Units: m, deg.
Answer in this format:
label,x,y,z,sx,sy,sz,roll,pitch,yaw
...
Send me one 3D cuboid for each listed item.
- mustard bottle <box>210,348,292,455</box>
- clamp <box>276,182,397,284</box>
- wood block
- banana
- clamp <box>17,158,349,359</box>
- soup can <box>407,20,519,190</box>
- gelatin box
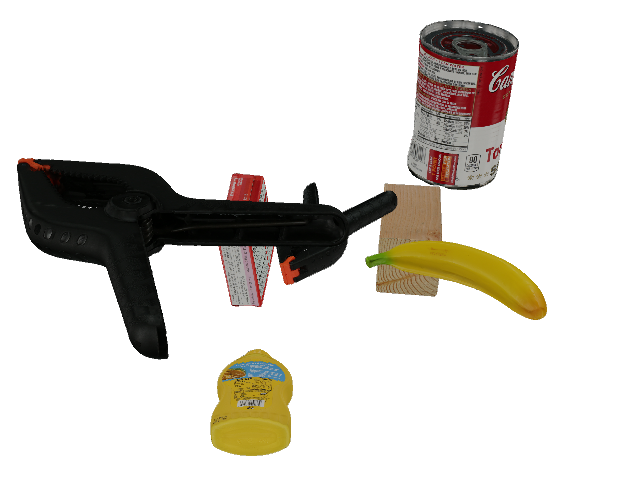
label,x,y,z,sx,sy,sz,roll,pitch,yaw
mustard bottle,-0.083,0.193,1.346,0.096,0.058,0.191,-2,25,1
clamp,0.013,-0.012,1.197,0.120,0.039,0.171,-3,37,27
wood block,0.134,-0.005,1.607,0.091,0.090,0.206,4,25,3
banana,0.141,0.034,1.028,0.198,0.037,0.069,15,42,38
clamp,-0.099,-0.010,0.635,0.210,0.036,0.164,27,38,37
soup can,0.098,-0.095,0.753,0.068,0.102,0.068,3,32,-2
gelatin box,-0.062,0.000,0.890,0.030,0.073,0.089,2,-41,8
